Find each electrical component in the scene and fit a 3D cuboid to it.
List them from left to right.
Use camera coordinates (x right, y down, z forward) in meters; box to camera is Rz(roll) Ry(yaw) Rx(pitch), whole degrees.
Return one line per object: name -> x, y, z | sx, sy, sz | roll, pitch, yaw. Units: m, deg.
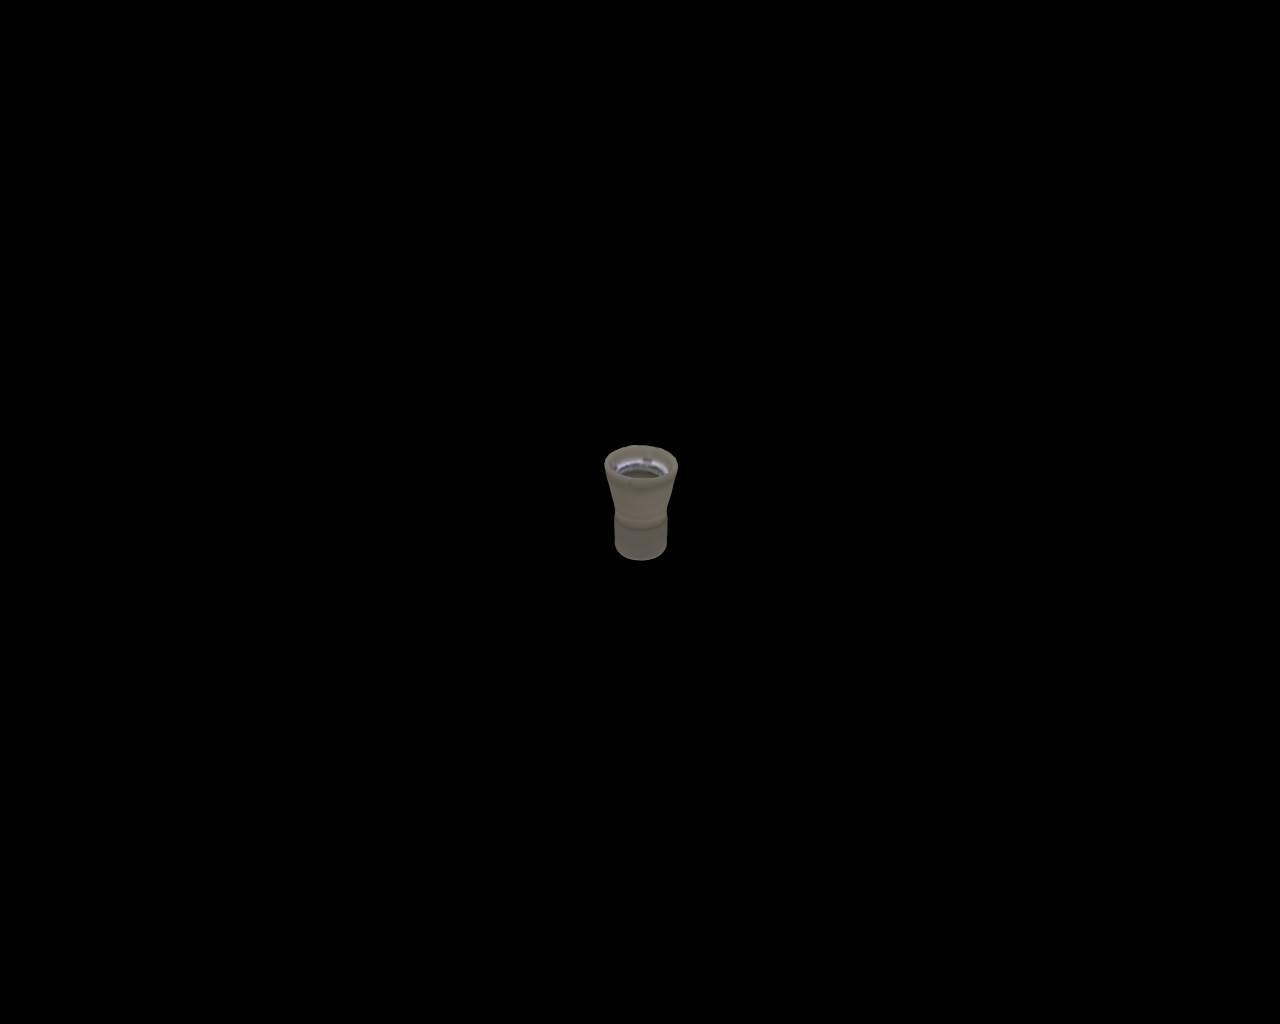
electrical component -> 0.001, -0.003, 0.650 | 0.044, 0.065, 0.044 | 0, 32, 0
